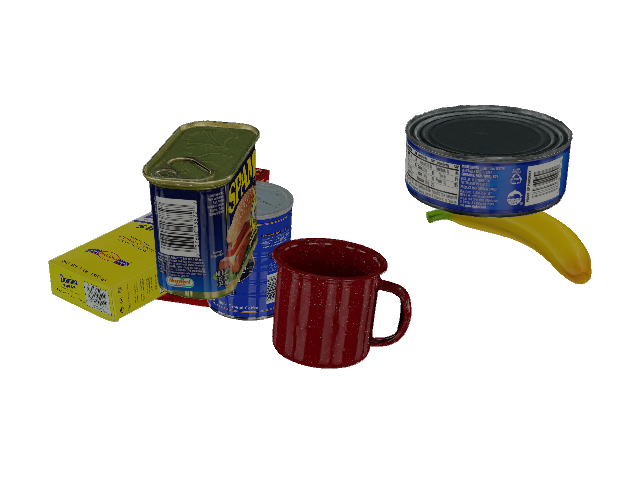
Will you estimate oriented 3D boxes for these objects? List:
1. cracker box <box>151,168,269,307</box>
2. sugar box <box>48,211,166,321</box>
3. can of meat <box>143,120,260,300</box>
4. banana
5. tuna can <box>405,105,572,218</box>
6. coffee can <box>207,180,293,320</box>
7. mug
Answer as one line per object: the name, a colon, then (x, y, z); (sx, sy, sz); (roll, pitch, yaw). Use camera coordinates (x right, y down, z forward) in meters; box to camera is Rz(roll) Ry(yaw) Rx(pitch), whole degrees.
cracker box: (-0.170, -0.008, 1.604); (0.164, 0.214, 0.072); (8, 19, 9)
sugar box: (-0.180, 0.017, 1.094); (0.093, 0.048, 0.175); (20, 36, 31)
can of meat: (-0.074, -0.021, 0.697); (0.057, 0.084, 0.102); (5, 27, 9)
banana: (0.195, -0.006, 1.034); (0.069, 0.037, 0.198); (-39, 38, -24)
tuna can: (0.087, -0.043, 0.560); (0.086, 0.034, 0.086); (0, 24, 0)
coffee can: (-0.086, 0.011, 1.290); (0.103, 0.140, 0.103); (2, 26, -1)
mug: (0.016, 0.053, 0.862); (0.117, 0.081, 0.093); (9, 19, 10)
